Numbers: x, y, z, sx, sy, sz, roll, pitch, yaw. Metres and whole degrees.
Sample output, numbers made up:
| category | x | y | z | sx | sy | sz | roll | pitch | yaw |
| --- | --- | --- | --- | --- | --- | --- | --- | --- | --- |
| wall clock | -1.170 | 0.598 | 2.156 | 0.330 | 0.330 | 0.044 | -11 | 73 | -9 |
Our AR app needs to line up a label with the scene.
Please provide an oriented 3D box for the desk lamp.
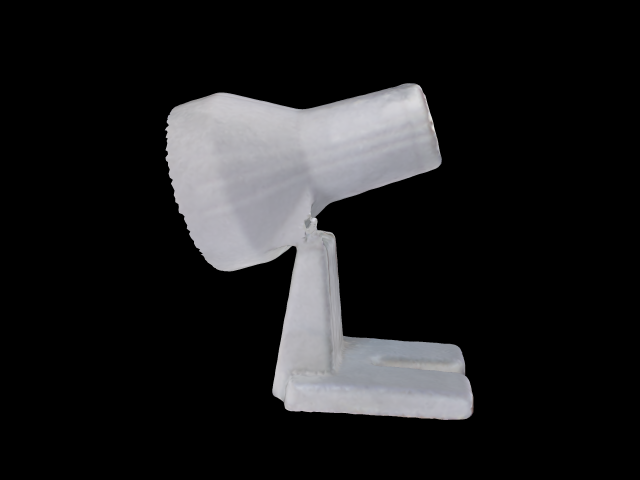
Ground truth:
| category | x | y | z | sx | sy | sz | roll | pitch | yaw |
| --- | --- | --- | --- | --- | --- | --- | --- | --- | --- |
| desk lamp | 0.004 | 0.001 | 0.400 | 0.203 | 0.213 | 0.118 | 1 | 11 | 7 |
